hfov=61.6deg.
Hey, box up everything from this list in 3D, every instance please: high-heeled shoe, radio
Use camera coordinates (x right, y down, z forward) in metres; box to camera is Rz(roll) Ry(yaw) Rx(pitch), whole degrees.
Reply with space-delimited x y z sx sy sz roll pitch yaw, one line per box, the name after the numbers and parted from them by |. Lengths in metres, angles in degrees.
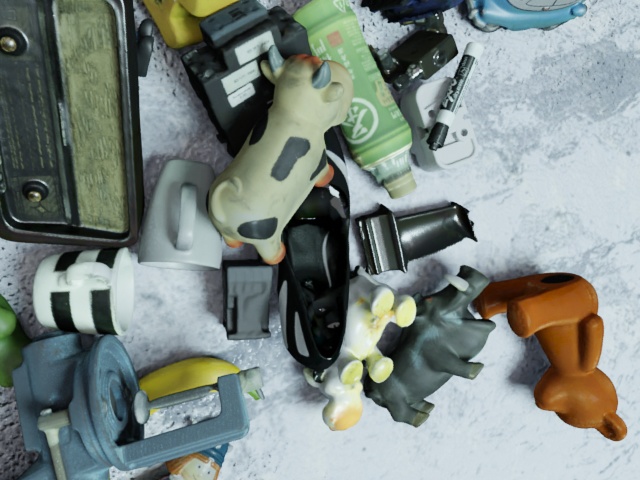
-0.001 -0.002 0.536 0.086 0.145 0.248 4 94 -12 | high-heeled shoe
-0.226 -0.107 0.467 0.131 0.073 0.229 1 120 -12 | radio

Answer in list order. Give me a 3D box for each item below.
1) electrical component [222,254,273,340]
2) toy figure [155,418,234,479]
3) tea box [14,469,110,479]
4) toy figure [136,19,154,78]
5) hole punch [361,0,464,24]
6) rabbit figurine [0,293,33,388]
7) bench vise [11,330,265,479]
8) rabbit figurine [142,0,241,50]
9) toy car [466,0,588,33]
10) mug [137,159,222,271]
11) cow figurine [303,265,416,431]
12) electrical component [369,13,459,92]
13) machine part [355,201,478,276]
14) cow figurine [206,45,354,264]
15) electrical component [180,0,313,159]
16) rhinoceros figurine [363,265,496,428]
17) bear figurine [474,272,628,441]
-0.076 0.039 0.557 0.048 0.075 0.119 -1 97 -14 | electrical component
-0.145 0.260 0.561 0.154 0.058 0.064 -53 135 -8 | toy figure
-0.293 0.290 0.519 0.170 0.068 0.098 -5 94 -12 | tea box
-0.251 -0.189 0.503 0.180 0.082 0.089 9 110 -19 | toy figure
0.119 -0.287 0.568 0.092 0.142 0.115 10 97 -36 | hole punch
-0.323 0.079 0.450 0.121 0.170 0.159 -12 96 -14 | rabbit figurine
-0.162 0.175 0.469 0.241 0.128 0.223 -15 69 -6 | bench vise
-0.105 -0.293 0.533 0.173 0.122 0.162 -34 90 -24 | rabbit figurine
0.248 -0.300 0.608 0.162 0.103 0.109 -12 94 -15 | toy car
-0.135 -0.027 0.529 0.081 0.109 0.107 3 79 -11 | mug
0.029 0.115 0.583 0.068 0.098 0.167 17 100 -38 | cow figurine
0.104 -0.212 0.597 0.102 0.078 0.045 -37 124 -4 | electrical component
0.112 -0.009 0.620 0.139 0.039 0.084 -13 90 -11 | machine part
-0.035 -0.086 0.494 0.086 0.127 0.195 28 76 21 | cow figurine
-0.065 -0.160 0.525 0.115 0.134 0.058 -33 56 -14 | electrical component
0.128 0.117 0.602 0.112 0.073 0.190 40 99 21 | rhinoceros figurine
0.271 0.140 0.627 0.132 0.120 0.195 -11 100 -9 | bear figurine
